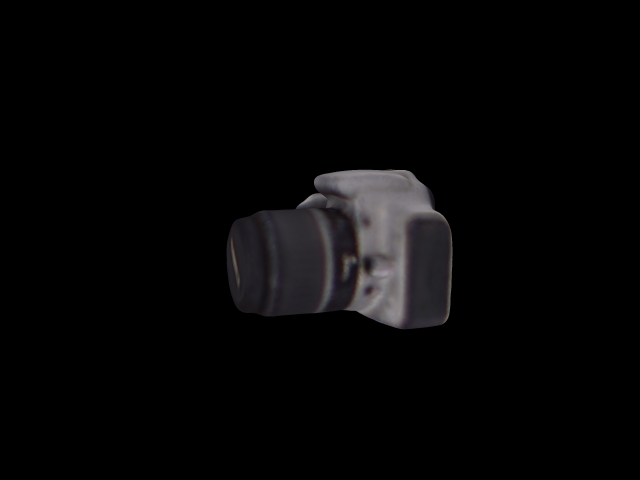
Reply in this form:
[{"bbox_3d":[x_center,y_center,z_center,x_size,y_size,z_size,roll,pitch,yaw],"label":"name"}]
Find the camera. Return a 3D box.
[{"bbox_3d":[0.004,0.001,0.400,0.137,0.101,0.143,-3,7,-22],"label":"camera"}]
